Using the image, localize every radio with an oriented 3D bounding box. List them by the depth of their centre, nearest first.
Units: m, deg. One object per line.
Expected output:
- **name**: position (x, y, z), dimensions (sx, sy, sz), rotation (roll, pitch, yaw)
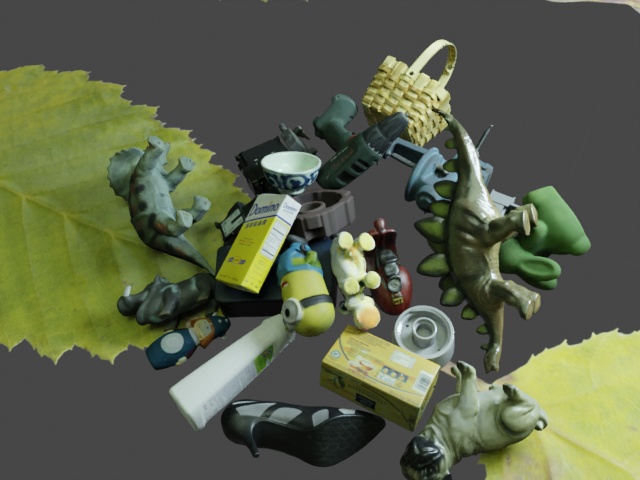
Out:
- **radio**: position (-0.080, 0.073, 1.010), dimensions (0.230, 0.073, 0.131), rotation (-4, 55, 7)

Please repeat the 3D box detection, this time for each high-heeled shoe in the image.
- **high-heeled shoe**: position (-0.031, 0.292, 0.869), dimensions (0.249, 0.086, 0.145), rotation (-2, 13, -19)

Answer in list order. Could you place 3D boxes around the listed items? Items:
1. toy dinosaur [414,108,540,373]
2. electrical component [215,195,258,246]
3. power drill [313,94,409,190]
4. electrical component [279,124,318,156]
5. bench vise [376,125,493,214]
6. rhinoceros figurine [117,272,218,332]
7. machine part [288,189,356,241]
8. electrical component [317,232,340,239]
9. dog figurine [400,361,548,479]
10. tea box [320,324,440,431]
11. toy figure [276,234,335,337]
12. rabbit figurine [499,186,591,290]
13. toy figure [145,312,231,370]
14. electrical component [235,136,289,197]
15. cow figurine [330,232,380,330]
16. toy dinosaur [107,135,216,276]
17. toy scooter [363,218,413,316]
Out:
- **toy dinosaur**: position (0.266, -0.012, 0.928), dimensions (0.199, 0.105, 0.471), rotation (-5, 81, 30)
- **electrical component**: position (-0.152, -0.039, 1.083), dimensions (0.119, 0.047, 0.075), rotation (-42, 53, 14)
- **power drill**: position (0.072, -0.220, 1.128), dimensions (0.232, 0.086, 0.207), rotation (-45, 46, 22)
- **electrical component**: position (-0.047, -0.221, 1.220), dimensions (0.045, 0.078, 0.102), rotation (-38, 49, 10)
- **bench vise**: position (0.222, -0.156, 1.104), dimensions (0.241, 0.128, 0.223), rotation (31, 62, 22)
- **rhinoceros figurine**: position (-0.284, 0.109, 1.011), dimensions (0.190, 0.073, 0.112), rotation (-15, 56, -3)
- **machine part**: position (-0.019, -0.048, 1.047), dimensions (0.179, 0.056, 0.179), rotation (-11, 19, 4)
- **electrical component**: position (-0.002, -0.003, 1.059), dimensions (0.094, 0.063, 0.021), rotation (-7, 87, 16)
- **dog figurine**: position (0.229, 0.300, 0.801), dimensions (0.173, 0.121, 0.190), rotation (21, 74, 24)
- **tea box**: position (0.095, 0.219, 0.869), dimensions (0.170, 0.068, 0.098), rotation (22, 42, 23)
- **toy figure**: position (-0.027, 0.075, 0.907), dimensions (0.089, 0.082, 0.180), rotation (-10, 53, 3)
- **rabbit figurine**: position (0.384, 0.015, 0.980), dimensions (0.170, 0.121, 0.159), rotation (-29, 61, 9)
- **toy figure**: position (-0.233, 0.179, 0.967), dimensions (0.154, 0.058, 0.064), rotation (-28, 94, -13)
- **electrical component**: position (-0.110, -0.155, 1.184), dimensions (0.115, 0.058, 0.134), rotation (-29, 56, -10)
- **cow figurine**: position (0.056, 0.074, 0.933), dimensions (0.068, 0.098, 0.167), rotation (-3, 79, -20)
- **toy dinosaur**: position (-0.336, -0.065, 1.113), dimensions (0.192, 0.131, 0.405), rotation (-37, 59, 30)
- **toy scooter**: position (0.118, 0.038, 0.967), dimensions (0.075, 0.135, 0.184), rotation (-12, 55, -3)
